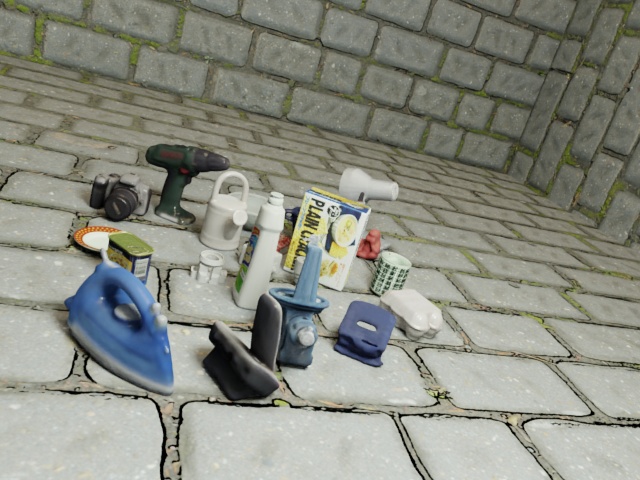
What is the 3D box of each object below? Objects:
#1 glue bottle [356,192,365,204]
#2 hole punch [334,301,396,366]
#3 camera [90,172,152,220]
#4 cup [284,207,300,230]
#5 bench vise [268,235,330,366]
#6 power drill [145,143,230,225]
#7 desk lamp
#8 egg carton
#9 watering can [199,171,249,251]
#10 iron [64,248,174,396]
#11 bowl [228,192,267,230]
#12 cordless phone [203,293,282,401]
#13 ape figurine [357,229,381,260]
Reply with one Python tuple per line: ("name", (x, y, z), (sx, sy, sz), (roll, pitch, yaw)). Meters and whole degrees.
("glue bottle", (0.102, -0.060, 1.686), (0.078, 0.173, 0.037), (3, 25, -33))
("hole punch", (0.094, 0.188, 1.165), (0.108, 0.091, 0.101), (21, 21, 8))
("camera", (-0.506, -0.113, 1.437), (0.143, 0.101, 0.136), (14, 21, -8))
("cup", (-0.056, -0.038, 1.615), (0.118, 0.095, 0.091), (11, 21, -16))
("bench vise", (-0.020, 0.113, 1.080), (0.122, 0.220, 0.206), (4, 24, -31))
("power drill", (-0.356, -0.152, 1.504), (0.229, 0.208, 0.076), (21, 21, 10))
("desk lamp", (0.146, -0.100, 1.765), (0.202, 0.213, 0.118), (26, 22, 22))
("egg carton", (0.212, 0.170, 1.335), (0.107, 0.069, 0.149), (0, 27, -38))
("watering can", (-0.228, -0.076, 1.432), (0.172, 0.194, 0.101), (31, 25, 32))
("iron", (-0.306, 0.125, 0.934), (0.257, 0.141, 0.119), (30, 24, 31))
("bowl", (-0.192, -0.072, 1.620), (0.167, 0.075, 0.167), (15, 21, -6))
("cordless phone", (-0.116, 0.155, 0.948), (0.094, 0.185, 0.147), (-5, 30, -45))
("ape figurine", (0.147, 0.010, 1.658), (0.076, 0.092, 0.077), (3, 25, -32))
